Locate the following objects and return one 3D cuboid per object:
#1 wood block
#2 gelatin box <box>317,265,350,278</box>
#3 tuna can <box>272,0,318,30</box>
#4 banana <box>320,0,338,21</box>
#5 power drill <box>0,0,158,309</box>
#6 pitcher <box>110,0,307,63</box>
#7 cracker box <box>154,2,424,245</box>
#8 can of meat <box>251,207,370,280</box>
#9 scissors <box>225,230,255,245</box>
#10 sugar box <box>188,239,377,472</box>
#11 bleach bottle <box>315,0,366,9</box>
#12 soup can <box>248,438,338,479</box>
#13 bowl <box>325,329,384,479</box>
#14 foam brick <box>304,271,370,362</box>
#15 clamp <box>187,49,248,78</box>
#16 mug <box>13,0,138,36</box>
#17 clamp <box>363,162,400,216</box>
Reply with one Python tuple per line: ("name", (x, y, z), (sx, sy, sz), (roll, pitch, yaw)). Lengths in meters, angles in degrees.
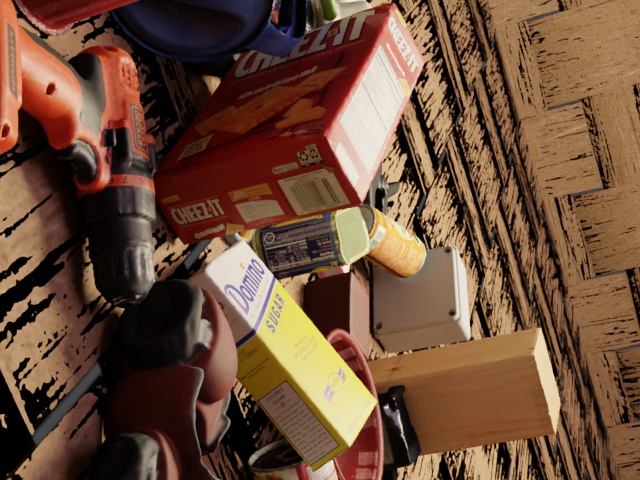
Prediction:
("wood block", (0.141, 0.166, 1.131), (0.090, 0.206, 0.090), (-41, 116, -68))
("gelatin box", (0.005, -0.005, 1.133), (0.073, 0.030, 0.089), (-80, 150, -52))
("tuna can", (-0.033, -0.265, 1.191), (0.086, 0.034, 0.086), (-14, 90, -71))
("banana", (-0.016, -0.285, 0.895), (0.070, 0.037, 0.198), (106, -25, -74))
("power drill", (-0.163, -0.059, 0.658), (0.187, 0.057, 0.184), (36, 41, -66))
("pitcher", (-0.087, -0.260, 0.892), (0.242, 0.145, 0.149), (-86, 171, -48))
("cracker box", (-0.023, -0.098, 0.864), (0.072, 0.164, 0.213), (60, 34, -28))
("can of meat", (-0.007, 0.001, 1.014), (0.102, 0.084, 0.057), (-28, 104, -71))
("scissors", (-0.062, -0.050, 0.995), (0.201, 0.016, 0.096), (-23, 101, -70))
("sugar box", (-0.034, 0.087, 0.843), (0.176, 0.048, 0.093), (53, 22, -2))
("bleach bottle", (0.002, -0.385, 1.330), (0.102, 0.068, 0.251), (23, 54, -67))
("soup can", (-0.013, 0.220, 0.876), (0.068, 0.069, 0.102), (-39, 115, -69))
("bowl", (0.008, 0.166, 0.988), (0.162, 0.055, 0.162), (-13, 90, -71))
("foam brick", (0.017, 0.081, 1.076), (0.051, 0.053, 0.078), (54, 31, -48))
("clamp", (-0.068, -0.169, 1.026), (0.210, 0.036, 0.164), (56, 32, -43))
("mug", (-0.154, -0.195, 0.730), (0.117, 0.082, 0.093), (-9, 86, -71))
("clamp", (0.065, -0.076, 1.333), (0.171, 0.039, 0.120), (-70, 141, -58))
